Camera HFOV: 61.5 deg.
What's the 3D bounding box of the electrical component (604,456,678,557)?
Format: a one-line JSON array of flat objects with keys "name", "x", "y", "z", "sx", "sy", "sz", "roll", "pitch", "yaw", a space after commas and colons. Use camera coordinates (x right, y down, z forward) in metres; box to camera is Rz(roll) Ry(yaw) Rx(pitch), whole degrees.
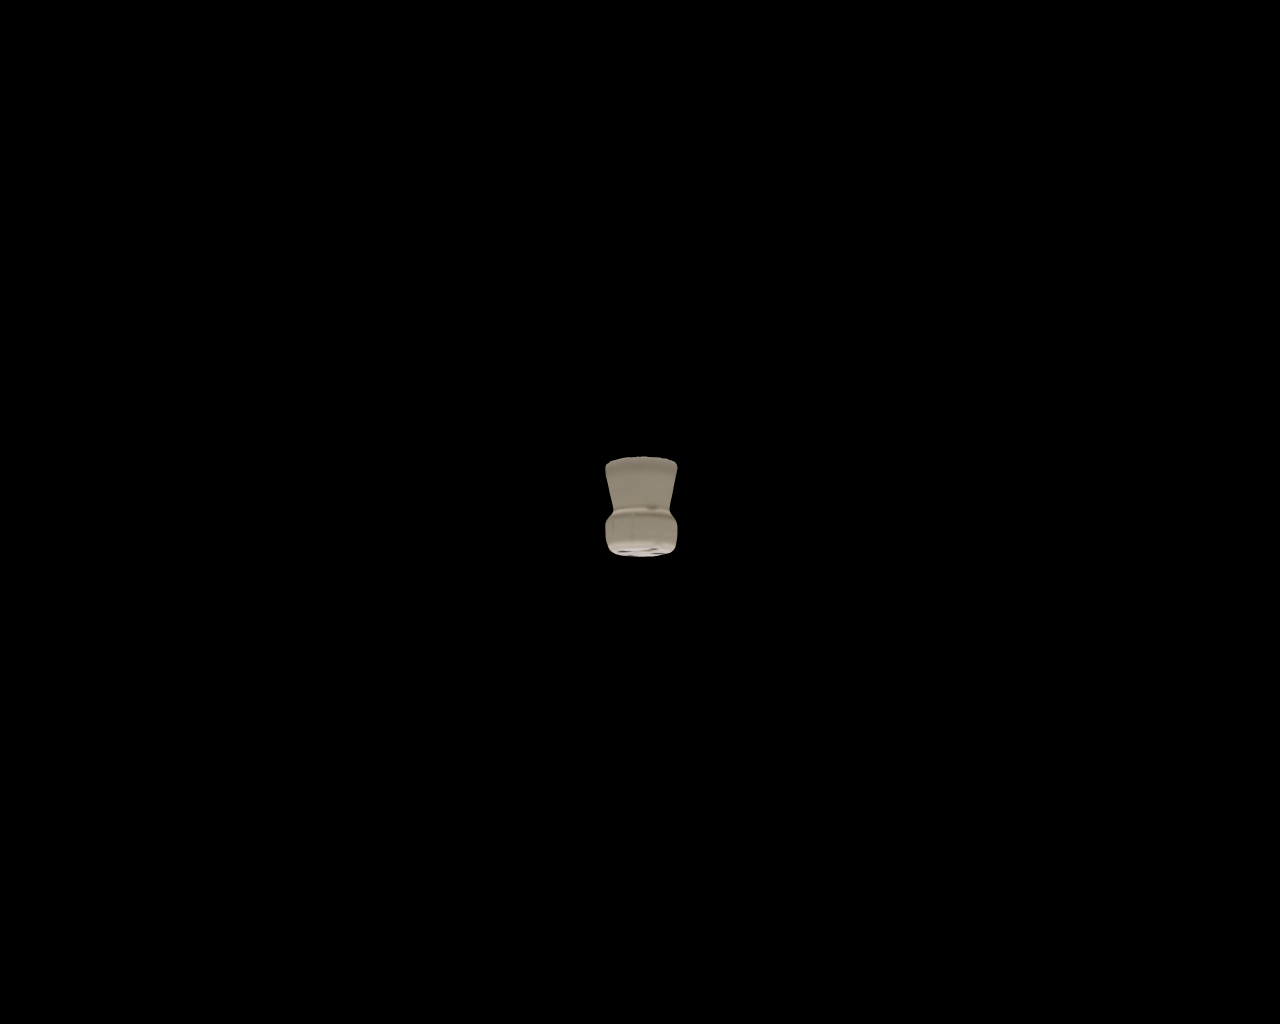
[{"name": "electrical component", "x": 0.001, "y": -0.003, "z": 0.650, "sx": 0.045, "sy": 0.055, "sz": 0.045, "roll": 0, "pitch": -10, "yaw": 0}]
